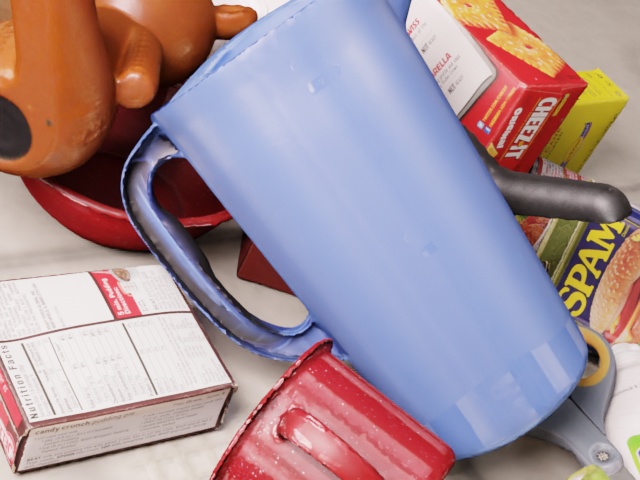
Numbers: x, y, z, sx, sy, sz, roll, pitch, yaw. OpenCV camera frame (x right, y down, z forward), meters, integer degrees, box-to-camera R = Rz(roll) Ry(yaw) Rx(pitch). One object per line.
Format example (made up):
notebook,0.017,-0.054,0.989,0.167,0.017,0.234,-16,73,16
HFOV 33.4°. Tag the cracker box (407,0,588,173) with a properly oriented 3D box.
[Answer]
cracker box,0.053,-0.105,0.716,0.071,0.164,0.214,-7,48,-40

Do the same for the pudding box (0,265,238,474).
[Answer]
pudding box,-0.110,0.058,0.522,0.113,0.039,0.090,-7,49,-35

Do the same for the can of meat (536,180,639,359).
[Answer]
can of meat,0.186,0.025,0.698,0.084,0.102,0.057,28,-4,-5

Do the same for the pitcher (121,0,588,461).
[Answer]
pitcher,0.024,-0.003,0.553,0.243,0.149,0.144,55,44,-11

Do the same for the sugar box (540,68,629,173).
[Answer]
sugar box,0.148,-0.077,0.802,0.175,0.093,0.048,-15,53,-41

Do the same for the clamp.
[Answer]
clamp,0.086,-0.012,0.623,0.172,0.120,0.039,32,35,25

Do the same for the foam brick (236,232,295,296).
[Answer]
foam brick,-0.004,0.001,0.645,0.078,0.053,0.051,20,36,-11

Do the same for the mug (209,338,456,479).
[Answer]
mug,0.008,0.102,0.478,0.081,0.117,0.093,37,74,13

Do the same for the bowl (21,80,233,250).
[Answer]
bowl,-0.114,-0.044,0.629,0.162,0.055,0.162,17,37,-14

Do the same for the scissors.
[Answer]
scissors,0.163,0.106,0.583,0.096,0.016,0.202,-34,42,-21

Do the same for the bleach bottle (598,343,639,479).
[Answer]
bleach bottle,0.216,0.146,0.570,0.102,0.068,0.251,-15,38,0

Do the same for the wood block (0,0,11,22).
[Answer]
wood block,-0.196,-0.157,0.635,0.090,0.091,0.205,41,19,19

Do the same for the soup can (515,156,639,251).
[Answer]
soup can,0.181,-0.010,0.762,0.102,0.069,0.068,26,36,-3
